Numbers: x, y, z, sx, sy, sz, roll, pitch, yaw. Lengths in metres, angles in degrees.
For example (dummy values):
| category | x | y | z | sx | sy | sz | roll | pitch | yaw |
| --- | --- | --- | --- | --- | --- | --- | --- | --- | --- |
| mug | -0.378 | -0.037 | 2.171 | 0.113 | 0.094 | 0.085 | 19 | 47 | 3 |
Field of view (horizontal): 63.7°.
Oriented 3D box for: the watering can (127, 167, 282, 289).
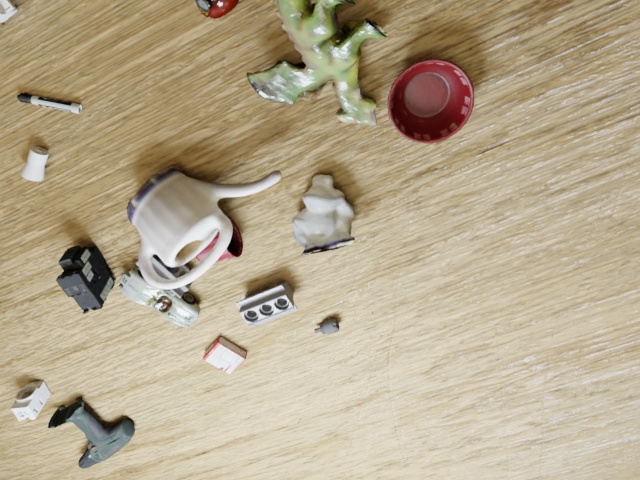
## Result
| category | x | y | z | sx | sy | sz | roll | pitch | yaw |
| --- | --- | --- | --- | --- | --- | --- | --- | --- | --- |
| watering can | -0.253 | -0.064 | 1.047 | 0.347 | 0.103 | 0.226 | -46 | 73 | 2 |

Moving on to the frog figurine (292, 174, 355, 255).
| category | x | y | z | sx | sy | sz | roll | pitch | yaw |
| --- | --- | --- | --- | --- | --- | --- | --- | --- | --- |
| frog figurine | 0.003 | -0.055 | 1.098 | 0.137 | 0.122 | 0.160 | -15 | 82 | 19 |

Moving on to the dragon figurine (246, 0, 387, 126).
| category | x | y | z | sx | sy | sz | roll | pitch | yaw |
| --- | --- | --- | --- | --- | --- | --- | --- | --- | --- |
| dragon figurine | -0.030 | -0.331 | 0.896 | 0.406 | 0.125 | 0.239 | 28 | 123 | -31 |
